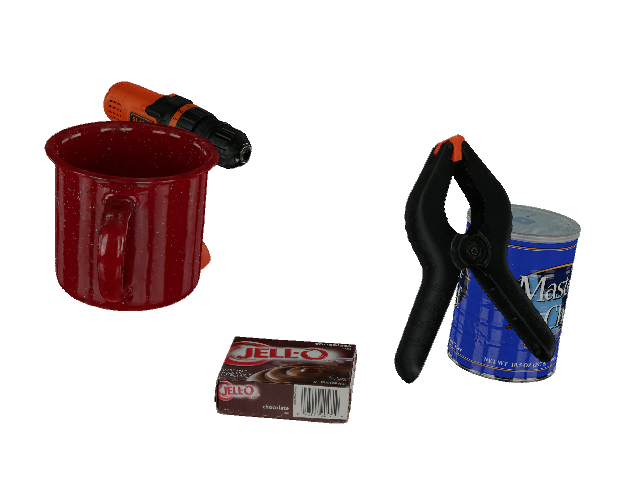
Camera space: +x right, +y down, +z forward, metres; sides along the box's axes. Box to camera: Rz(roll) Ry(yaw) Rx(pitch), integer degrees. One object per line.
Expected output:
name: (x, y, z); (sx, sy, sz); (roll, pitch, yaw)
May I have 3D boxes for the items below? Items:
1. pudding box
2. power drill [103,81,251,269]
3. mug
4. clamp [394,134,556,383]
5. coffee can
pudding box: (-0.027, 0.118, 0.915); (0.113, 0.039, 0.090); (5, 19, 4)
power drill: (-0.150, -0.059, 1.113); (0.185, 0.188, 0.057); (26, 35, 30)
mug: (-0.105, -0.008, 0.583); (0.093, 0.081, 0.117); (4, 24, -6)
clamp: (0.091, 0.016, 0.740); (0.120, 0.171, 0.039); (-15, -3, -25)
coffee can: (0.177, 0.046, 0.988); (0.103, 0.140, 0.103); (5, 17, -2)
